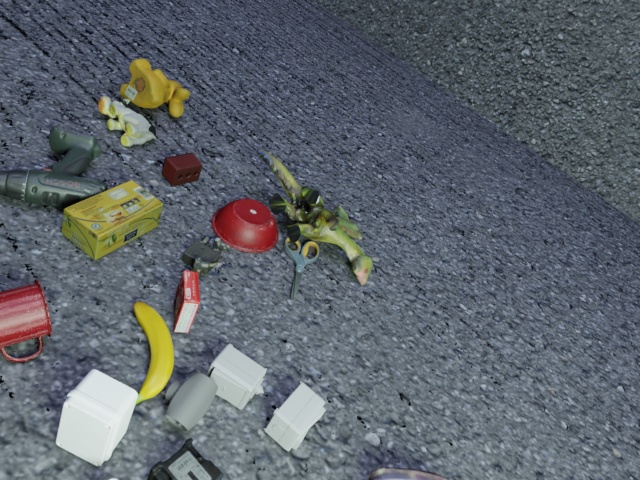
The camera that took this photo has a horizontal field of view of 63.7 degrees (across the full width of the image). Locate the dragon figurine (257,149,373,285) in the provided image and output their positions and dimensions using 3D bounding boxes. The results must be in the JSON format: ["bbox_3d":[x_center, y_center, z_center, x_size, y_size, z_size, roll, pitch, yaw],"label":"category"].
[{"bbox_3d":[0.004,-0.064,1.280,0.241,0.121,0.417,20,33,-55],"label":"dragon figurine"}]

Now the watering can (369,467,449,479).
[{"bbox_3d":[0.100,0.430,0.729,0.347,0.102,0.230,21,36,-8],"label":"watering can"}]
